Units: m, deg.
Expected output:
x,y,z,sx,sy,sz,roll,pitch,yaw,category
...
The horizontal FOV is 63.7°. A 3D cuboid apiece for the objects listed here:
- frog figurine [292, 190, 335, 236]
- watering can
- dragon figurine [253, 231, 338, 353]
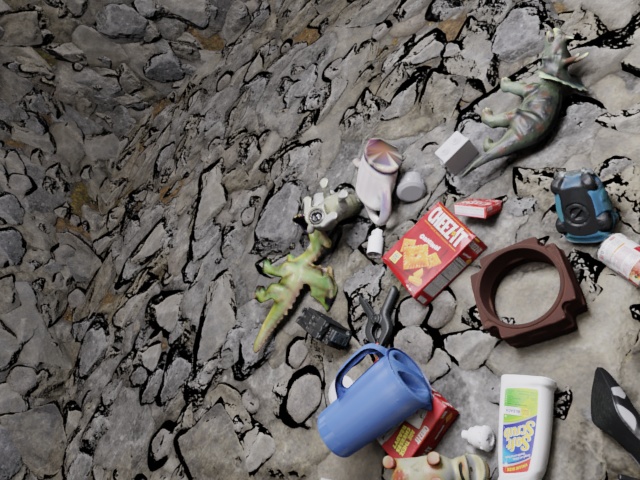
x,y,z,sx,sy,sz,roll,pitch,yaw,category
0.005,-0.083,1.644,0.135,0.122,0.162,-34,8,36,frog figurine
0.154,-0.202,1.511,0.356,0.104,0.219,-104,18,-45,watering can
-0.061,0.151,1.538,0.243,0.121,0.415,2,74,37,dragon figurine
